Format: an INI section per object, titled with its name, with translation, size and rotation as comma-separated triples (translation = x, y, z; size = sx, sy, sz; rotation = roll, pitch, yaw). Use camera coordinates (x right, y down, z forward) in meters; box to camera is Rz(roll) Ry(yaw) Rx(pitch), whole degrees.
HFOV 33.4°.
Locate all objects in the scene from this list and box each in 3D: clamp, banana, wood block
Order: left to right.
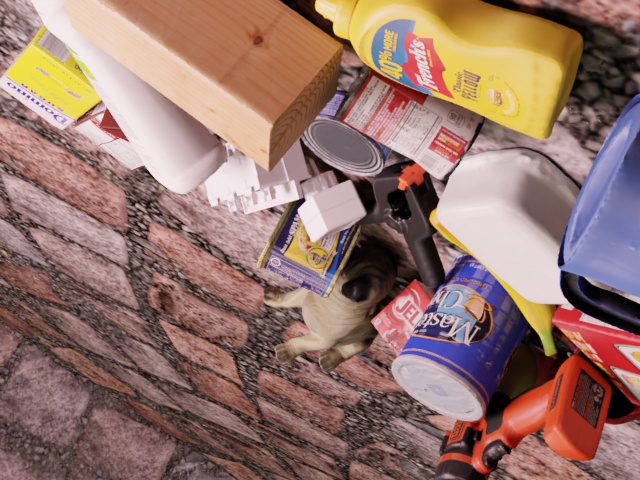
[wood block]
translation = -0.093, -0.160, 0.833
size = 0.206, 0.090, 0.090
rotation = 37, 163, 8
[clamp]
translation = 0.075, -0.029, 1.045
size = 0.120, 0.039, 0.171
rotation = 33, 154, 23
[banana]
translation = 0.172, 0.024, 1.015
size = 0.037, 0.069, 0.197
rotation = -36, 113, 23

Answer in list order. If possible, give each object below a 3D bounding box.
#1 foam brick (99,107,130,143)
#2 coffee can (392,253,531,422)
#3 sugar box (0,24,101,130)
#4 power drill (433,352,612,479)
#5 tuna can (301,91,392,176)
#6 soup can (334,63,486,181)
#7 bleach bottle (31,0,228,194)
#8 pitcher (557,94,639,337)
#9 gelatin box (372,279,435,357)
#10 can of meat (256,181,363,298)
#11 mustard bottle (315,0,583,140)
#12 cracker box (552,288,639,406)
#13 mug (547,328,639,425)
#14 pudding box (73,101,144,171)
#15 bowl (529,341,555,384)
[foam brick]
translation = -0.182, -0.129, 1.115
size = 0.078, 0.053, 0.051
rotation = 11, 169, 44
[coffee can]
translation = 0.150, 0.098, 1.086
size = 0.103, 0.140, 0.103
rotation = 27, 154, 14
[sugar box]
translation = -0.287, -0.177, 1.166
size = 0.093, 0.048, 0.177
rotation = 37, 156, -18
[power drill]
translation = 0.186, 0.198, 1.036
size = 0.057, 0.184, 0.188
rotation = 41, 137, -15
[tuna can]
translation = 0.026, -0.096, 0.965
size = 0.086, 0.033, 0.086
rotation = 25, 159, 10
[soup can]
translation = 0.072, -0.101, 0.850
size = 0.102, 0.068, 0.069
rotation = 31, 159, -6
[bleach bottle]
translation = -0.186, -0.159, 0.979
size = 0.103, 0.068, 0.250
rotation = 31, 160, 53
[pitcher]
translation = 0.294, 0.013, 0.740
size = 0.243, 0.145, 0.149
rotation = 24, 174, 4
[gelatin box]
translation = 0.109, 0.099, 1.184
size = 0.030, 0.073, 0.089
rotation = 20, -149, -55
[can of meat]
translation = -0.007, 0.001, 1.139
size = 0.084, 0.102, 0.057
rotation = 27, 159, 1
[mustard bottle]
translation = 0.085, -0.140, 0.758
size = 0.192, 0.058, 0.096
rotation = 24, 159, 14
[cracker box]
translation = 0.339, 0.106, 0.944
size = 0.164, 0.072, 0.214
rotation = 42, 162, -33
[mug]
translation = 0.280, 0.139, 1.114
size = 0.117, 0.093, 0.081
rotation = 47, 164, 3
[pudding box]
translation = -0.220, -0.124, 1.212
size = 0.090, 0.039, 0.114
rotation = 37, 161, -23
[bowl]
translation = 0.238, 0.173, 1.281
size = 0.162, 0.055, 0.162
rotation = 26, 159, 10
